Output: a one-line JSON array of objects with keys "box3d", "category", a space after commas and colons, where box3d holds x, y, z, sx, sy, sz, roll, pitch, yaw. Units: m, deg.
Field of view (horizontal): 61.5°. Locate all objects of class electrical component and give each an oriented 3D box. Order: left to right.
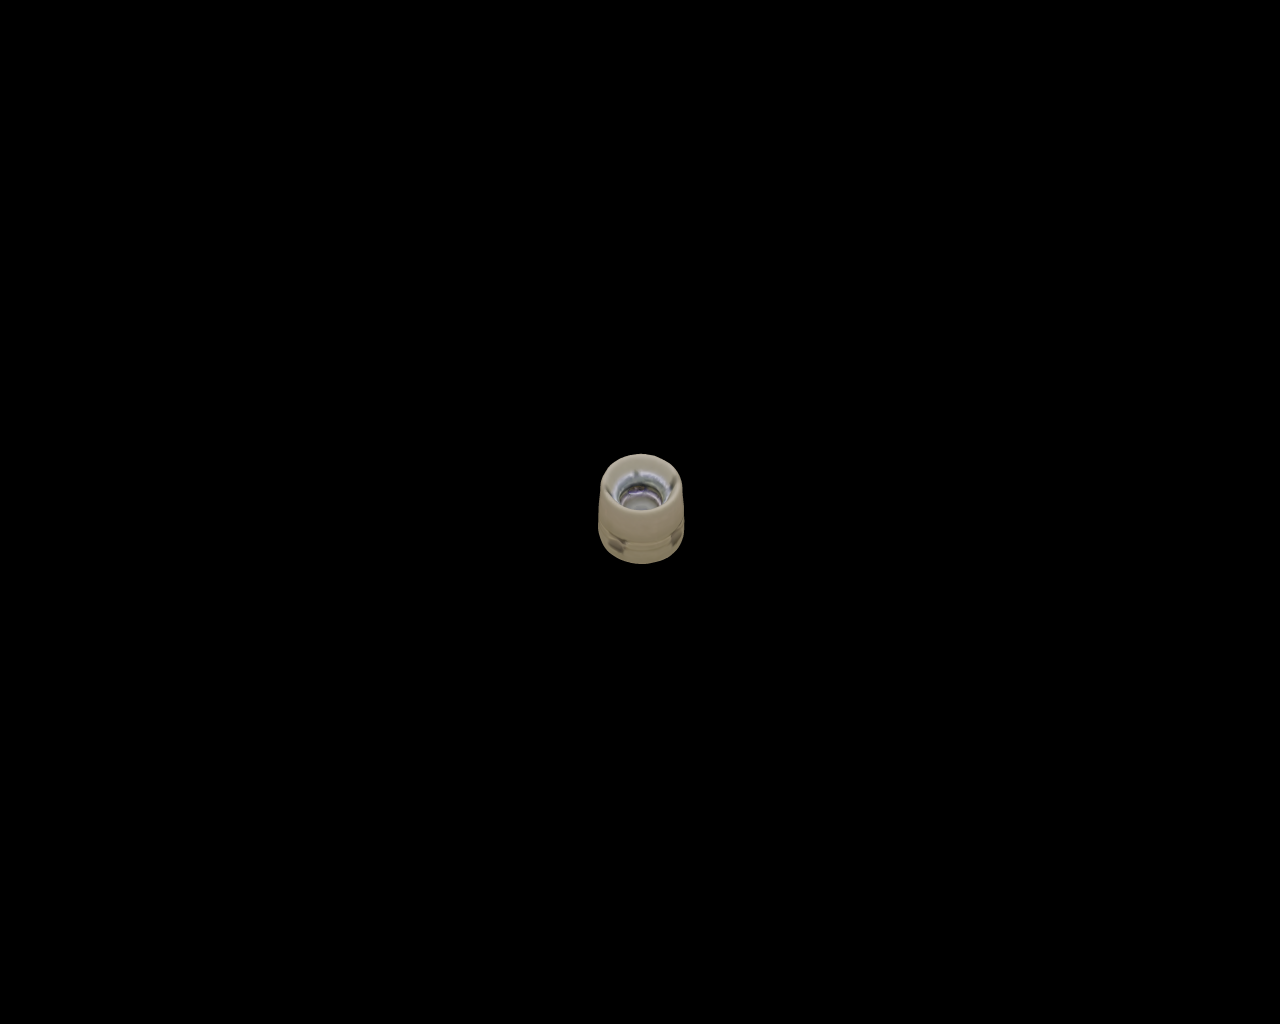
[{"box3d": [0.001, -0.003, 0.650, 0.055, 0.055, 0.047, 0, -40, 0], "category": "electrical component"}]
